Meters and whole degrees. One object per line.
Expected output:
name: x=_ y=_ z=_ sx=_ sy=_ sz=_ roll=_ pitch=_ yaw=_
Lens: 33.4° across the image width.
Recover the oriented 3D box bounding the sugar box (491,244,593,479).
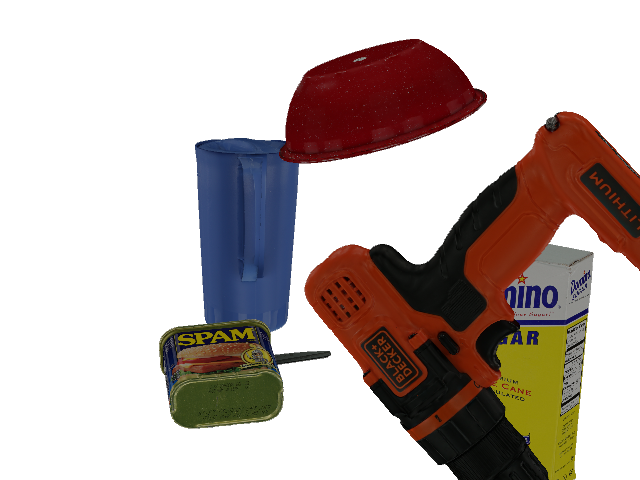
sugar box: x=0.141 y=0.088 z=0.775 sx=0.093 sy=0.176 sz=0.048 roll=12 pitch=21 yaw=37

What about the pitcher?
pitcher: x=-0.092 y=-0.005 z=1.349 sx=0.145 sy=0.243 sz=0.148 roll=11 pitch=16 yaw=35

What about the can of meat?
can of meat: x=-0.087 y=0.117 z=0.932 sx=0.102 sy=0.057 sz=0.084 roll=-5 pitch=27 yaw=-11

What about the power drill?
power drill: x=0.109 y=0.038 z=0.575 sx=0.188 sy=0.184 sz=0.057 roll=-42 pitch=-4 yaw=15

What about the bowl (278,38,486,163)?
bowl: x=0.039 y=-0.110 z=0.796 sx=0.162 sy=0.055 sz=0.162 roll=-16 pitch=16 yaw=5

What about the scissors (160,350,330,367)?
scissors: x=-0.076 y=0.146 z=1.191 sx=0.201 sy=0.016 sz=0.096 roll=3 pitch=25 yaw=-14
